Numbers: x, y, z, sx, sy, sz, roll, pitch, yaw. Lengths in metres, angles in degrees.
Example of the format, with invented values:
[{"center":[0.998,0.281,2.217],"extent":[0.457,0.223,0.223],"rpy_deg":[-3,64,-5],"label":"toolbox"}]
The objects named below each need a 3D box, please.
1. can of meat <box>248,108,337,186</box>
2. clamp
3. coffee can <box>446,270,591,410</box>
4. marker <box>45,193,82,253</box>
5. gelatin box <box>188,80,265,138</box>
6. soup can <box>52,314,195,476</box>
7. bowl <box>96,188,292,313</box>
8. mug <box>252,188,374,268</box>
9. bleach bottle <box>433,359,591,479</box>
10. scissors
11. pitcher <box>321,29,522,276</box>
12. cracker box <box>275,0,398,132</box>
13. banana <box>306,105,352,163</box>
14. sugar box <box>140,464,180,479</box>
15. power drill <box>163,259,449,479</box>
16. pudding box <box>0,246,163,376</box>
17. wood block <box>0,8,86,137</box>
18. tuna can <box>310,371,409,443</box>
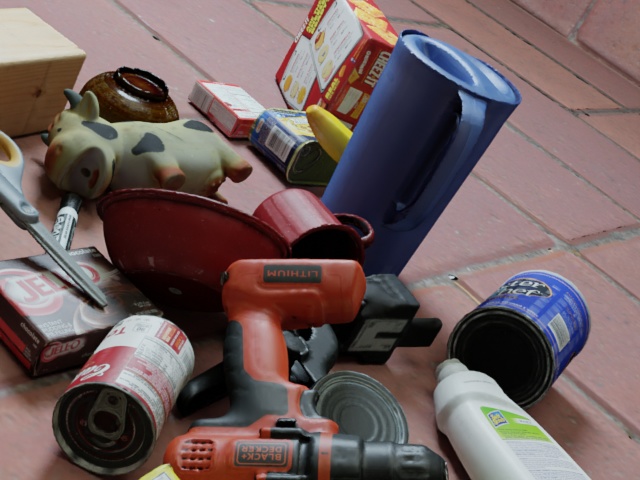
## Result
[{"center":[-0.021,-0.110,1.243],"extent":[0.101,0.057,0.084],"rpy_deg":[0,35,-48],"label":"can of meat"},{"center":[-0.020,0.102,0.863],"extent":[0.164,0.036,0.210],"rpy_deg":[27,28,-8],"label":"clamp"},{"center":[0.193,0.094,1.024],"extent":[0.103,0.103,0.140],"rpy_deg":[36,26,15],"label":"coffee can"},{"center":[-0.214,-0.006,0.886],"extent":[0.020,0.020,0.121],"rpy_deg":[21,26,-16],"label":"marker"},{"center":[-0.103,-0.154,1.274],"extent":[0.089,0.030,0.073],"rpy_deg":[43,27,29],"label":"gelatin box"},{"center":[-0.128,0.101,0.715],"extent":[0.068,0.069,0.102],"rpy_deg":[28,24,-2],"label":"soup can"},{"center":[-0.107,0.017,0.852],"extent":[0.162,0.162,0.055],"rpy_deg":[20,68,-18],"label":"bowl"},{"center":[-0.007,0.001,0.996],"extent":[0.117,0.093,0.082],"rpy_deg":[-18,39,-18],"label":"mug"},{"center":[0.168,0.188,0.871],"extent":[0.102,0.068,0.251],"rpy_deg":[15,26,-33],"label":"bleach bottle"},{"center":[-0.221,-0.029,0.812],"extent":[0.202,0.016,0.096],"rpy_deg":[39,24,1],"label":"scissors"},{"center":[0.085,-0.071,1.056],"extent":[0.145,0.243,0.149],"rpy_deg":[40,27,23],"label":"pitcher"},{"center":[0.026,-0.225,1.382],"extent":[0.072,0.164,0.214],"rpy_deg":[19,27,-25],"label":"cracker box"},{"center":[0.046,-0.105,1.218],"extent":[0.197,0.037,0.069],"rpy_deg":[7,61,-56],"label":"banana"},{"center":[-0.063,0.211,0.567],"extent":[0.093,0.048,0.176],"rpy_deg":[-32,63,-32],"label":"sugar box"},{"center":[-0.007,0.099,0.730],"extent":[0.184,0.057,0.187],"rpy_deg":[1,48,3],"label":"power drill"},{"center":[-0.187,0.049,0.785],"extent":[0.090,0.039,0.113],"rpy_deg":[41,27,26],"label":"pudding box"},{"center":[-0.319,-0.145,0.955],"extent":[0.090,0.091,0.205],"rpy_deg":[37,25,14],"label":"wood block"},{"center":[0.021,0.139,0.778],"extent":[0.086,0.034,0.086],"rpy_deg":[17,48,-19],"label":"tuna can"}]
